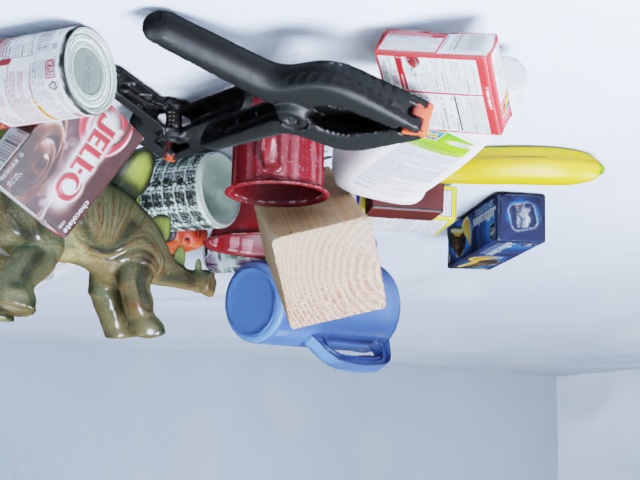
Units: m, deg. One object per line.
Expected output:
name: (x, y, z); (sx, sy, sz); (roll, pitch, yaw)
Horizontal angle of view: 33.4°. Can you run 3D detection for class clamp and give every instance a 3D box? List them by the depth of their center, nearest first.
clamp: (-0.023, -0.108, 0.785); (0.210, 0.036, 0.164); (8, 156, 22)
clamp: (-0.137, -0.108, 0.935); (0.120, 0.039, 0.172); (15, 161, -16)

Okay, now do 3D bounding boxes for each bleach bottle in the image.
bleach bottle: (0.101, -0.095, 0.904); (0.102, 0.068, 0.251); (10, 164, -21)

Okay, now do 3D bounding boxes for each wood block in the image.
wood block: (-0.007, 0.001, 1.031); (0.090, 0.090, 0.206); (-13, -162, -5)

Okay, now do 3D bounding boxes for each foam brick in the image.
foam brick: (0.089, -0.052, 1.142); (0.078, 0.051, 0.053); (3, 171, -7)

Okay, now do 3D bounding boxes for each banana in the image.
banana: (0.196, -0.071, 1.070); (0.198, 0.037, 0.069); (2, 168, -1)

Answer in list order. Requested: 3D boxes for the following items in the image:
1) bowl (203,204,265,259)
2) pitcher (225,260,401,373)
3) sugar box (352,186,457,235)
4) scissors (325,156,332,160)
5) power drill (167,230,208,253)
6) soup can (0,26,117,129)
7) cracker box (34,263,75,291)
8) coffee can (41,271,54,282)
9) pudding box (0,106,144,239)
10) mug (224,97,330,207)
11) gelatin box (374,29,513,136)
bowl: (-0.063, -0.017, 1.320); (0.162, 0.055, 0.162); (1, 168, 0)
pitcher: (-0.006, 0.097, 1.454); (0.149, 0.145, 0.242); (13, -176, 41)
sugar box: (0.059, -0.040, 1.219); (0.176, 0.048, 0.093); (7, 167, -8)
scissors: (-0.079, -0.074, 1.145); (0.096, 0.016, 0.202); (8, 166, -30)
power drill: (-0.268, -0.007, 1.397); (0.187, 0.057, 0.185); (9, 163, -43)
soup can: (-0.214, -0.121, 0.805); (0.102, 0.068, 0.068); (-4, 167, 24)
cracker box: (-0.361, -0.006, 1.234); (0.214, 0.072, 0.163); (-30, 153, 31)
coffee can: (-0.310, -0.035, 1.054); (0.103, 0.140, 0.103); (1, 168, 0)
pudding box: (-0.212, -0.072, 0.878); (0.039, 0.113, 0.090); (28, 166, 43)
mug: (-0.038, -0.081, 0.939); (0.093, 0.081, 0.117); (0, 169, 7)
gelatin box: (0.090, -0.115, 0.775); (0.089, 0.030, 0.073); (9, 140, 28)
